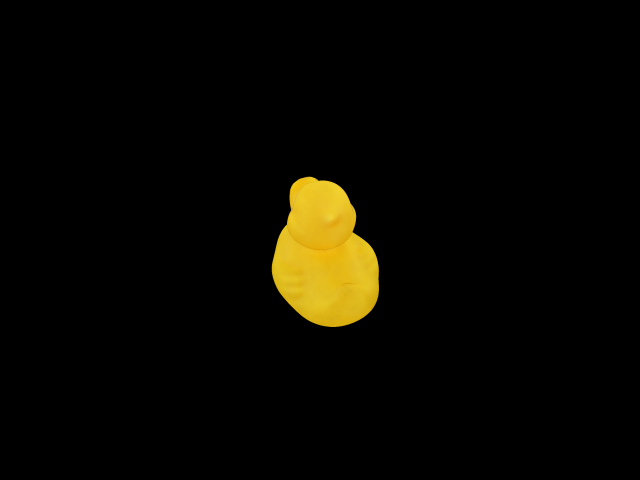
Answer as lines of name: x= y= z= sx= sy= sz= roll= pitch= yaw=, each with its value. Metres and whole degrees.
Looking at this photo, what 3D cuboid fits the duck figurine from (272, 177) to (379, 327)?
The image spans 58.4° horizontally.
duck figurine: x=0.004 y=0.001 z=0.400 sx=0.077 sy=0.086 sz=0.104 roll=-16 pitch=50 yaw=-13
